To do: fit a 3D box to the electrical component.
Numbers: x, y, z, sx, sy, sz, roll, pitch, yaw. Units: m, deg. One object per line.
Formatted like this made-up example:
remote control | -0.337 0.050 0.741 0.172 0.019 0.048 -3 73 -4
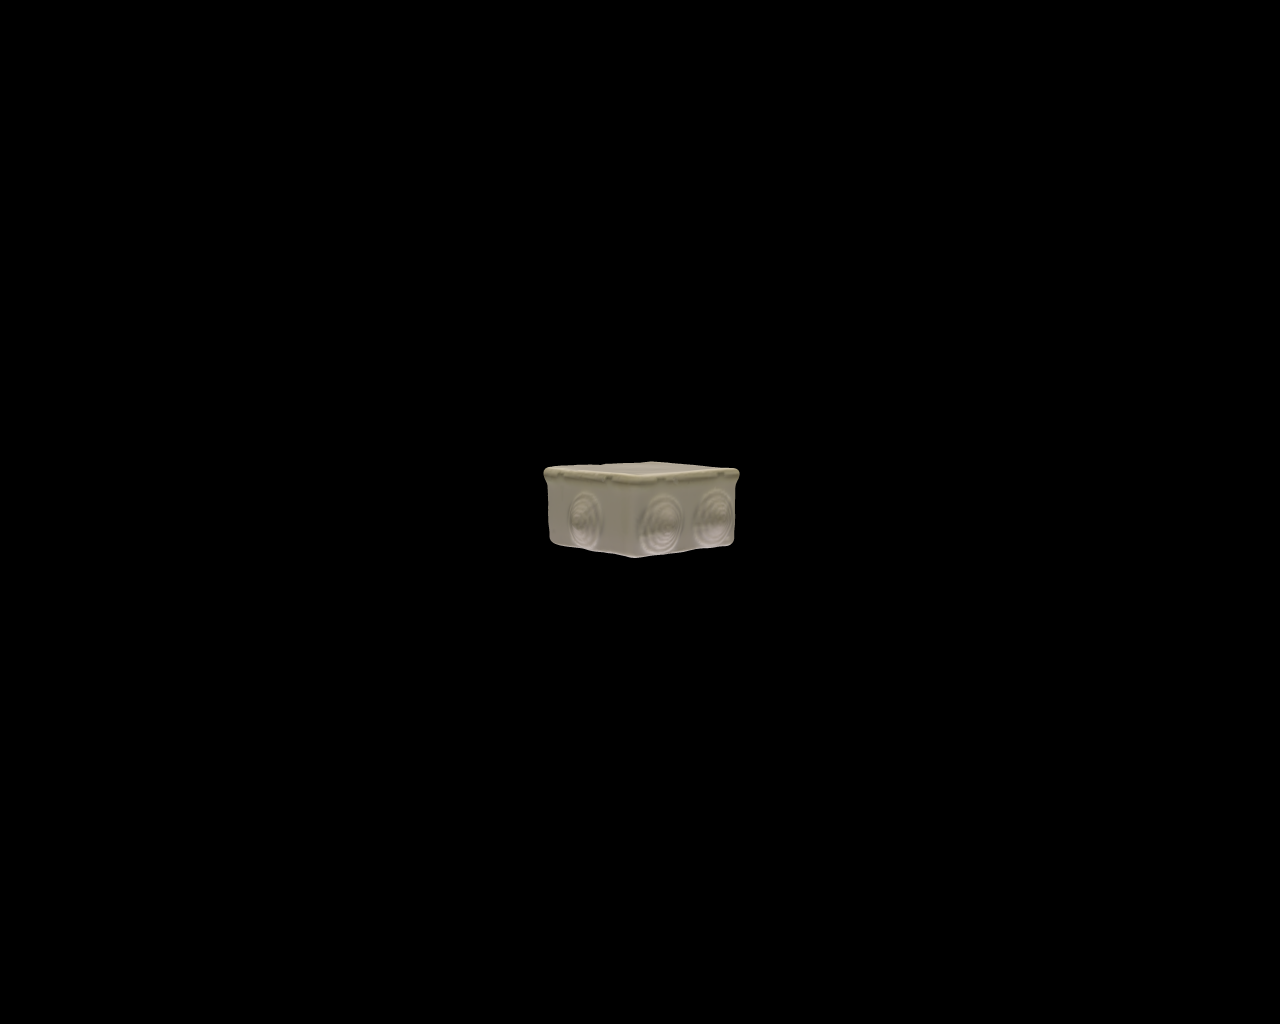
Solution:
electrical component | 0.001 -0.003 0.650 0.100 0.048 0.100 -5 8 -40
